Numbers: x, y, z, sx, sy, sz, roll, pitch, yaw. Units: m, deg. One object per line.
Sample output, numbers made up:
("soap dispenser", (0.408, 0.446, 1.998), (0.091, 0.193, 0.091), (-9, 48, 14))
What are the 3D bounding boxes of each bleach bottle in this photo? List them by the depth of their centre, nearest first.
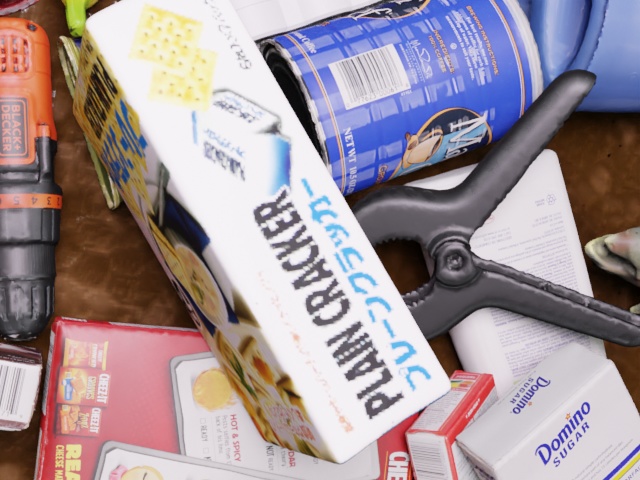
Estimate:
("bleach bottle", (0.130, 0.075, 0.679), (0.102, 0.068, 0.251), (-16, 96, -10))

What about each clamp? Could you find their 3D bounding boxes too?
("clamp", (0.085, 0.015, 0.618), (0.210, 0.036, 0.164), (-22, 101, 10))

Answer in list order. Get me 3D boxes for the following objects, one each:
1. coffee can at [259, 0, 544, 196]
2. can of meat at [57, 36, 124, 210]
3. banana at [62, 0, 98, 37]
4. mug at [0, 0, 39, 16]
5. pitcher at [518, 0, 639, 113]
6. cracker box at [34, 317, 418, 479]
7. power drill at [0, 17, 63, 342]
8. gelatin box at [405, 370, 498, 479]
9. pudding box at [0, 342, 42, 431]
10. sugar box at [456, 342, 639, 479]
("coffee can", (0.046, -0.091, 0.639), (0.140, 0.103, 0.103), (-20, 94, -13))
("can of meat", (-0.098, -0.079, 0.627), (0.083, 0.057, 0.102), (-19, 93, -15))
("banana", (-0.086, -0.189, 0.634), (0.197, 0.037, 0.070), (-41, 71, -17))
("mug", (-0.197, -0.172, 0.591), (0.117, 0.082, 0.093), (-38, 98, -12))
("pitcher", (0.249, -0.149, 0.673), (0.242, 0.149, 0.145), (1, 83, -17))
("cracker box", (-0.057, 0.135, 0.626), (0.213, 0.072, 0.164), (6, 88, -15))
("power drill", (-0.239, -0.032, 0.592), (0.187, 0.057, 0.184), (-2, 86, -17))
("gelatin box", (0.085, 0.135, 0.640), (0.073, 0.030, 0.089), (-38, 121, -50))
("pudding box", (-0.210, 0.070, 0.579), (0.113, 0.090, 0.039), (14, 87, -14))
("sugar box", (0.157, 0.152, 0.629), (0.093, 0.048, 0.176), (-38, 117, -12))
